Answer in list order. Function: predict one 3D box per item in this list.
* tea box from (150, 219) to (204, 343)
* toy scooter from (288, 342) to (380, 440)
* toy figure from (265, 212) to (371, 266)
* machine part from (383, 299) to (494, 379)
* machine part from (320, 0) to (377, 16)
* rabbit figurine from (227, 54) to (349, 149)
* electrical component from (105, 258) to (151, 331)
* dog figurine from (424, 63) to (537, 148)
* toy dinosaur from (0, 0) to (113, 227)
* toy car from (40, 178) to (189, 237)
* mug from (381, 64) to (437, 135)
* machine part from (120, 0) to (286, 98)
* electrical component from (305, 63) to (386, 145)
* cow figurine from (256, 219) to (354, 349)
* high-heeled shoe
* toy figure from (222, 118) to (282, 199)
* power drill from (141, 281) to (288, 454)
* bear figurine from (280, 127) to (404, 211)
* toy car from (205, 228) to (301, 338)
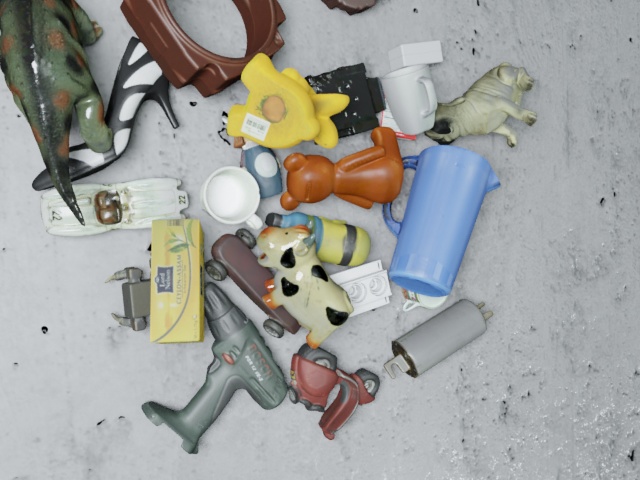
[{"bbox_3d":[-0.201,0.061,0.767,0.068,0.098,0.169,0,80,-9],"label":"tea box"},{"bbox_3d":[0.012,0.264,0.917,0.183,0.075,0.135,32,81,-26],"label":"toy scooter"},{"bbox_3d":[-0.003,0.001,0.886,0.180,0.089,0.082,15,100,-25],"label":"toy figure"},{"bbox_3d":[0.221,0.180,0.997,0.243,0.079,0.079,-27,103,-18],"label":"machine part"},{"bbox_3d":[0.054,-0.471,0.902,0.179,0.056,0.179,-2,95,-22],"label":"machine part"},{"bbox_3d":[-0.040,-0.205,0.802,0.162,0.173,0.121,14,112,0],"label":"rabbit figurine"},{"bbox_3d":[-0.273,0.083,0.806,0.078,0.045,0.102,-19,104,-49],"label":"electrical component"},{"bbox_3d":[0.281,-0.259,0.995,0.191,0.121,0.172,4,58,-6],"label":"dog figurine"},{"bbox_3d":[-0.337,-0.232,0.648,0.131,0.192,0.405,-21,71,-6],"label":"toy dinosaur"},{"bbox_3d":[-0.293,-0.049,0.780,0.202,0.056,0.073,-8,96,-22],"label":"toy car"},{"bbox_3d":[0.162,-0.233,0.904,0.081,0.110,0.107,-29,116,-21],"label":"mug"},{"bbox_3d":[-0.161,-0.328,0.775,0.201,0.087,0.200,-45,108,-35],"label":"machine part"},{"bbox_3d":[0.043,-0.232,0.910,0.134,0.058,0.114,-21,103,-20],"label":"electrical component"},{"bbox_3d":[-0.023,0.057,0.814,0.127,0.085,0.194,-38,108,12],"label":"cow figurine"},{"bbox_3d":[-0.314,-0.180,0.753,0.249,0.086,0.145,-34,104,-23],"label":"high-heeled shoe"},{"bbox_3d":[-0.103,-0.143,0.856,0.064,0.058,0.154,-31,105,-55],"label":"toy figure"},{"bbox_3d":[-0.175,0.209,0.839,0.207,0.086,0.232,-46,107,-21],"label":"power drill"},{"bbox_3d":[0.032,-0.111,0.880,0.196,0.132,0.120,0,128,-5],"label":"bear figurine"},{"bbox_3d":[-0.099,0.073,0.870,0.202,0.053,0.089,49,55,-19],"label":"toy car"}]
